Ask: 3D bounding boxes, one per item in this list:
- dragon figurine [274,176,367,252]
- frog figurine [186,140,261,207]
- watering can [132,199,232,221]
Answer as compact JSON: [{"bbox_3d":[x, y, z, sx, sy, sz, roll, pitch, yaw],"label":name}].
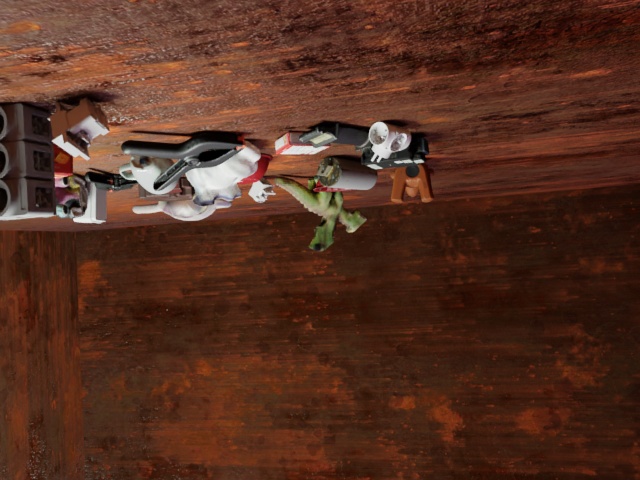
[{"bbox_3d":[0.005,-0.083,1.648,0.122,0.242,0.412,0,-177,45],"label":"dragon figurine"},{"bbox_3d":[-0.197,-0.157,1.055,0.137,0.125,0.156,4,138,-32],"label":"frog figurine"},{"bbox_3d":[-0.467,-0.112,1.682,0.348,0.104,0.224,-4,178,-1],"label":"watering can"}]
